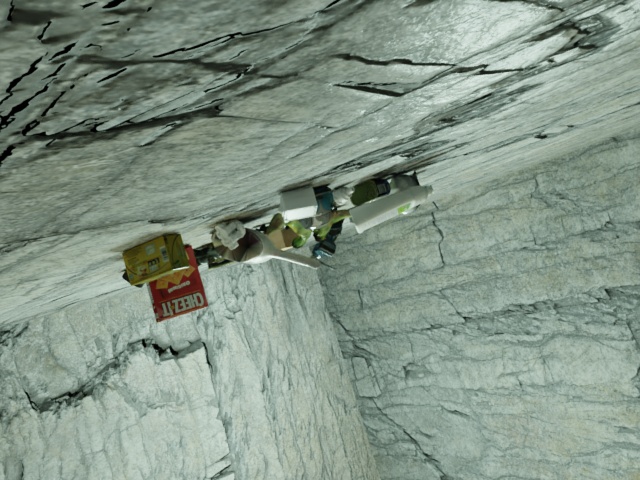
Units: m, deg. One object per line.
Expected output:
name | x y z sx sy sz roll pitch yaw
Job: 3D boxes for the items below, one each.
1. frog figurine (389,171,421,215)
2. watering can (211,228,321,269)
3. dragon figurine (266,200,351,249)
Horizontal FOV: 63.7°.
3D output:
frog figurine | 0.231 -0.140 1.611 0.160 0.125 0.134 -8 142 -9
watering can | -0.178 0.027 1.549 0.348 0.104 0.223 14 178 12
dragon figurine | 0.005 -0.080 1.585 0.413 0.123 0.239 -19 170 -29
